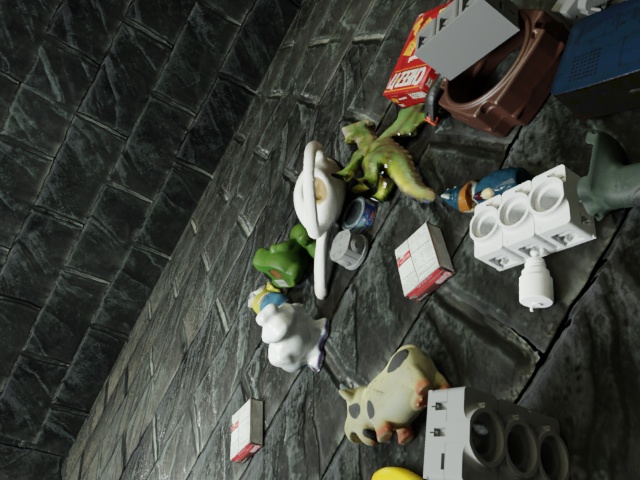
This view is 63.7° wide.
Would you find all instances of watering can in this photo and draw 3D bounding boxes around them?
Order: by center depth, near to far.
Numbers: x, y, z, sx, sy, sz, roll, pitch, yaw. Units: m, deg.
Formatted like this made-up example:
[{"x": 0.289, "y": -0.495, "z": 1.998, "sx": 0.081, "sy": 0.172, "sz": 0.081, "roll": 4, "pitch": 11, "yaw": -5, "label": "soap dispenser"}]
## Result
[{"x": 0.004, "y": -0.060, "z": 1.186, "sx": 0.227, "sy": 0.104, "sz": 0.343, "roll": -54, "pitch": -38, "yaw": -68, "label": "watering can"}]

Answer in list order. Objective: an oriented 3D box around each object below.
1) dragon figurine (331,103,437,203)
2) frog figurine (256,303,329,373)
[{"x": 0.158, "y": -0.198, "z": 1.088, "sx": 0.244, "sy": 0.120, "sz": 0.413, "roll": -58, "pitch": 33, "yaw": -7, "label": "dragon figurine"}, {"x": -0.071, "y": 0.195, "z": 1.068, "sx": 0.123, "sy": 0.158, "sz": 0.138, "roll": 6, "pitch": 72, "yaw": 65, "label": "frog figurine"}]
